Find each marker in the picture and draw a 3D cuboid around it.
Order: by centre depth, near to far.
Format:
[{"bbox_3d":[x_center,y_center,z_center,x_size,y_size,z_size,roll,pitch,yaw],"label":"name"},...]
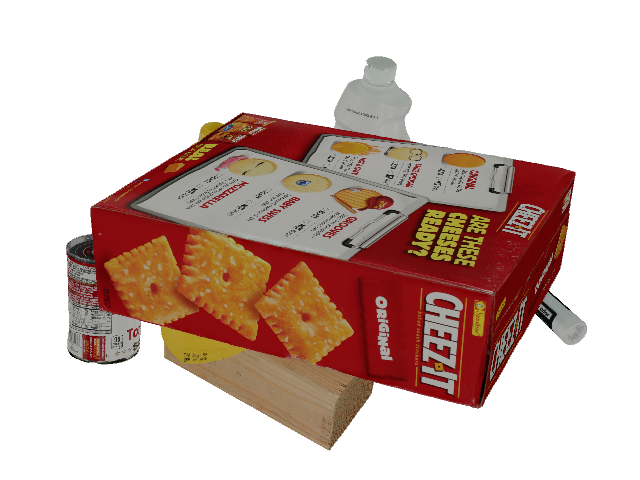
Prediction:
[{"bbox_3d":[0.144,0.032,0.753,0.020,0.020,0.121,0,30,-28],"label":"marker"}]

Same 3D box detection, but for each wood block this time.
[{"bbox_3d":[-0.052,0.113,1.098,0.206,0.090,0.090,26,48,19],"label":"wood block"}]

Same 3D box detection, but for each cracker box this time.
[{"bbox_3d":[0.011,0.001,0.578,0.214,0.072,0.164,13,28,22],"label":"cracker box"}]

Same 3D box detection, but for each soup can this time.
[{"bbox_3d":[-0.196,0.053,0.968,0.068,0.102,0.068,4,20,-2],"label":"soup can"}]

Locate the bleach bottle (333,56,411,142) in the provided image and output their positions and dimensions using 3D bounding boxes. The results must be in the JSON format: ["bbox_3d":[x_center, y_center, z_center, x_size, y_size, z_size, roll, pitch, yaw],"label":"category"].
[{"bbox_3d":[0.058,-0.065,1.097,0.103,0.251,0.068,15,34,15],"label":"bleach bottle"}]

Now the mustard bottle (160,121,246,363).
[{"bbox_3d":[-0.074,-0.001,0.783,0.096,0.192,0.058,-20,43,-25],"label":"mustard bottle"}]
